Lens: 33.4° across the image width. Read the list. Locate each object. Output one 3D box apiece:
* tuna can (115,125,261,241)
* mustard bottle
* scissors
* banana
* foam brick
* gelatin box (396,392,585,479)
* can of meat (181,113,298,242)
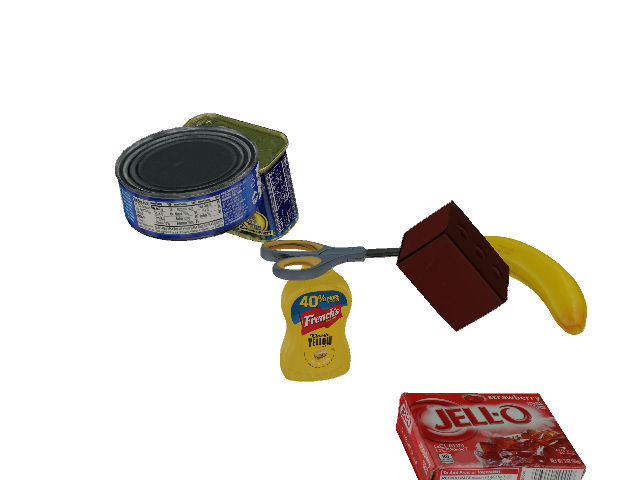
[{"bbox_3d":[-0.078,-0.035,0.642,0.086,0.034,0.086,-4,33,2],"label":"tuna can"},{"bbox_3d":[-0.006,0.095,1.450,0.096,0.192,0.058,-4,22,-13],"label":"mustard bottle"},{"bbox_3d":[0.032,0.023,1.178,0.202,0.016,0.096,3,24,4],"label":"scissors"},{"bbox_3d":[0.204,0.037,1.054,0.069,0.037,0.198,-34,36,-19],"label":"banana"},{"bbox_3d":[0.105,0.021,0.835,0.051,0.078,0.053,-34,17,27],"label":"foam brick"},{"bbox_3d":[0.094,0.116,0.605,0.089,0.030,0.073,3,24,-12],"label":"gelatin box"},{"bbox_3d":[-0.071,-0.052,0.910,0.102,0.084,0.057,18,49,28],"label":"can of meat"}]
